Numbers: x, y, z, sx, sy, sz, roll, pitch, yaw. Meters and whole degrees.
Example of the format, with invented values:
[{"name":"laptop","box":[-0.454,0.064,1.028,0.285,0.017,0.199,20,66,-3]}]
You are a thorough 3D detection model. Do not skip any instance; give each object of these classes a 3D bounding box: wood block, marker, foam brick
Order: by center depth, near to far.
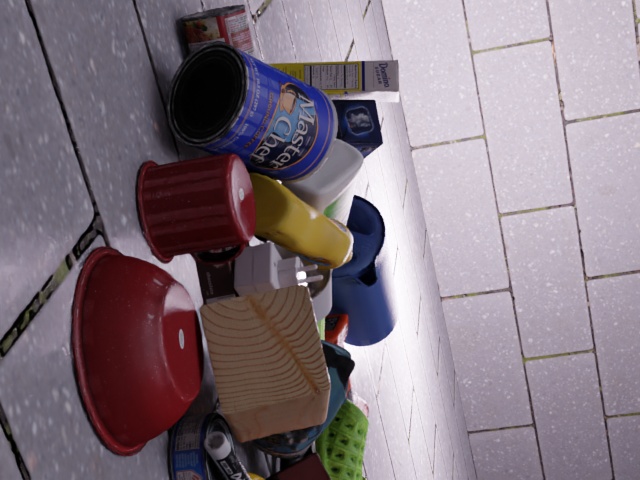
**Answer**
[{"name":"marker","box":[-0.071,0.202,0.911,0.121,0.020,0.020,69,17,-46]},{"name":"wood block","box":[-0.044,0.113,0.930,0.206,0.090,0.091,93,-16,-73]},{"name":"foam brick","box":[-0.020,0.259,1.114,0.053,0.051,0.078,61,-16,8]}]

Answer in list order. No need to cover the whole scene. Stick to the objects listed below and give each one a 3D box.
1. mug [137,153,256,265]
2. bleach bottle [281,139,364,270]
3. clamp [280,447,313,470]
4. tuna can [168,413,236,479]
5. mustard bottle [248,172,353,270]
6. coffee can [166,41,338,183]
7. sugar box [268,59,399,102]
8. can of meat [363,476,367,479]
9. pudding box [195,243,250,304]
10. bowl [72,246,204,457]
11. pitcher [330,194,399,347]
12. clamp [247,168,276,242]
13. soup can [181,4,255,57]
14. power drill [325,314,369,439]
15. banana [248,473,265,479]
[{"name":"mug","box":[-0.102,-0.022,0.946,0.093,0.081,0.117,-85,162,-49]},{"name":"bleach bottle","box":[-0.008,0.002,1.281,0.102,0.068,0.251,-43,153,-37]},{"name":"clamp","box":[-0.028,0.226,1.233,0.164,0.036,0.210,37,47,-78]},{"name":"tuna can","box":[-0.099,0.193,0.919,0.086,0.034,0.086,-9,90,-78]},{"name":"mustard bottle","box":[-0.019,-0.010,1.114,0.191,0.096,0.058,31,82,-54]},{"name":"coffee can","box":[-0.064,-0.122,1.039,0.140,0.103,0.103,18,61,-51]},{"name":"sugar box","box":[0.009,-0.192,1.304,0.093,0.176,0.048,6,80,-86]},{"name":"can of meat","box":[0.040,0.368,1.384,0.102,0.057,0.084,-66,145,-53]},{"name":"pudding box","box":[-0.090,0.044,1.064,0.090,0.039,0.113,-12,92,-78]},{"name":"bowl","box":[-0.129,0.080,0.810,0.162,0.055,0.162,-9,90,-78]},{"name":"pitcher","box":[0.038,0.045,1.505,0.243,0.145,0.149,70,28,-56]},{"name":"clamp","box":[-0.070,-0.061,1.200,0.171,0.039,0.120,16,92,-63]},{"name":"soup can","box":[-0.101,-0.189,1.116,0.068,0.068,0.102,-65,145,-69]},{"name":"power drill","box":[0.019,0.207,1.434,0.184,0.057,0.187,-65,146,-69]},{"name":"banana","box":[-0.063,0.263,1.035,0.197,0.037,0.069,66,17,-52]}]
